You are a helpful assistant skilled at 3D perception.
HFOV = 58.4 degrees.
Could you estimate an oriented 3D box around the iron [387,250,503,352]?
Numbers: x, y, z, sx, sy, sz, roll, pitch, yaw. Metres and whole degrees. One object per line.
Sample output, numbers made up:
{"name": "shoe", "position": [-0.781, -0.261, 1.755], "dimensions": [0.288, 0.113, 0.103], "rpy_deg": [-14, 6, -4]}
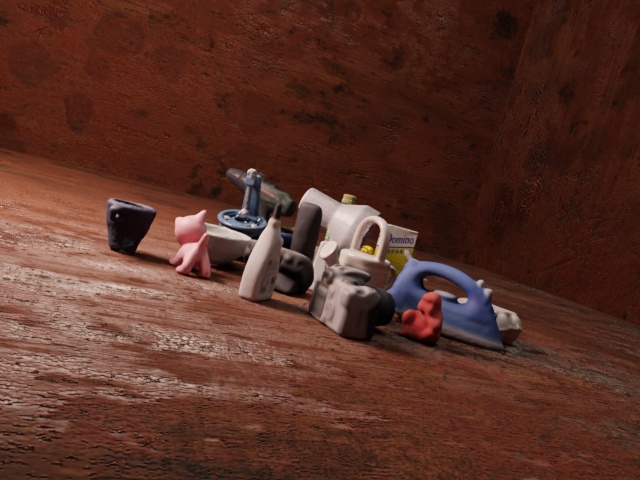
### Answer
{"name": "iron", "position": [0.262, 0.119, 1.171], "dimensions": [0.257, 0.141, 0.119], "rpy_deg": [17, 5, 20]}

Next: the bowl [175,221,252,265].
{"name": "bowl", "position": [-0.235, 0.011, 1.229], "dimensions": [0.167, 0.075, 0.167], "rpy_deg": [15, 5, -1]}

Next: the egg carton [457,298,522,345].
{"name": "egg carton", "position": [0.362, 0.176, 1.263], "dimensions": [0.108, 0.069, 0.149], "rpy_deg": [11, 6, -41]}

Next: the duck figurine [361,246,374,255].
{"name": "duck figurine", "position": [0.142, 0.062, 1.787], "dimensions": [0.078, 0.086, 0.104], "rpy_deg": [14, 5, -14]}

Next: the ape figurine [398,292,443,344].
{"name": "ape figurine", "position": [0.192, 0.137, 1.030], "dimensions": [0.076, 0.092, 0.077], "rpy_deg": [13, 5, -23]}

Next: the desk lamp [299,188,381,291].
{"name": "desk lamp", "position": [0.012, 0.005, 1.259], "dimensions": [0.203, 0.213, 0.118], "rpy_deg": [16, 5, 9]}

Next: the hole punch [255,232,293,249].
{"name": "hole punch", "position": [-0.115, 0.019, 1.423], "dimensions": [0.109, 0.091, 0.100], "rpy_deg": [13, 6, -30]}

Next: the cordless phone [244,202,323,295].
{"name": "cordless phone", "position": [-0.070, 0.006, 1.150], "dimensions": [0.147, 0.185, 0.094], "rpy_deg": [17, 5, 14]}

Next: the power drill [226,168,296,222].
{"name": "power drill", "position": [-0.186, -0.078, 1.605], "dimensions": [0.229, 0.208, 0.076], "rpy_deg": [17, 5, 18]}

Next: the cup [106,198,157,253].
{"name": "cup", "position": [-0.368, -0.023, 1.077], "dimensions": [0.091, 0.095, 0.118], "rpy_deg": [16, 5, 6]}

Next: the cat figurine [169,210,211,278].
{"name": "cat figurine", "position": [-0.239, 0.000, 1.086], "dimensions": [0.067, 0.118, 0.127], "rpy_deg": [12, 6, -32]}

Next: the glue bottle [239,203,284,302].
{"name": "glue bottle", "position": [-0.091, 0.020, 0.997], "dimensions": [0.037, 0.173, 0.078], "rpy_deg": [17, 5, 22]}

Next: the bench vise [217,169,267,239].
{"name": "bench vise", "position": [-0.189, -0.069, 1.434], "dimensions": [0.121, 0.220, 0.207], "rpy_deg": [15, 5, -9]}

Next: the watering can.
{"name": "watering can", "position": [0.079, 0.048, 1.095], "dimensions": [0.100, 0.194, 0.173], "rpy_deg": [19, 6, 35]}

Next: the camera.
{"name": "camera", "position": [0.069, 0.104, 0.978], "dimensions": [0.137, 0.101, 0.142], "rpy_deg": [13, 5, -27]}
